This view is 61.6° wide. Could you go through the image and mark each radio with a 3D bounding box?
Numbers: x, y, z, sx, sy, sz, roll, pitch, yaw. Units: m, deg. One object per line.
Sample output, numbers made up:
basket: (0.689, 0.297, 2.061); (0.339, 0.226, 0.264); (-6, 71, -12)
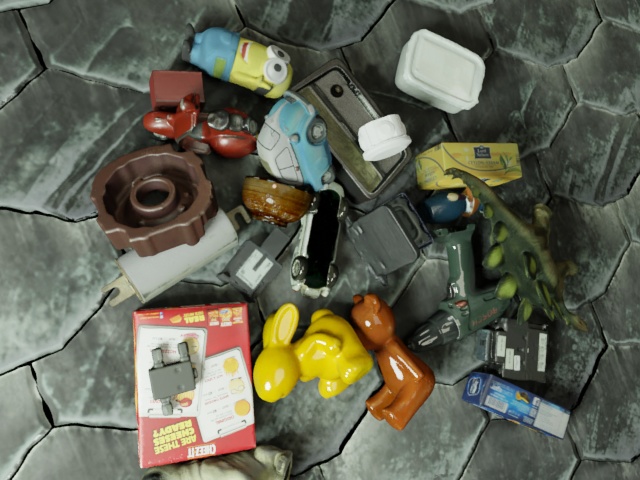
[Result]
radio: (0.047, -0.186, 0.930); (0.131, 0.073, 0.229); (-43, 101, -19)

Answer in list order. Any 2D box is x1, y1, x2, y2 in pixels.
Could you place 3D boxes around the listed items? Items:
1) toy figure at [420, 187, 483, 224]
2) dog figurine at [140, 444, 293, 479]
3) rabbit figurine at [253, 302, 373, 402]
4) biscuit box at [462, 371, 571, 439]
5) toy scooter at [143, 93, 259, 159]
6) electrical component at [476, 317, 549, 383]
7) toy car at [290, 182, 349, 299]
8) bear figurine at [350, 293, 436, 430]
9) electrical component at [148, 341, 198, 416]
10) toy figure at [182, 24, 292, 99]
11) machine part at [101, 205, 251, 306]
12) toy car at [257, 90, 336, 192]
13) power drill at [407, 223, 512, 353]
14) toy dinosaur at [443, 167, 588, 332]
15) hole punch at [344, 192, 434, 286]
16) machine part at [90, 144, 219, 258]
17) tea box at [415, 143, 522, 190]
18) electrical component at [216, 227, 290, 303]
toy figure: (0.262, -0.069, 1.004); (0.154, 0.064, 0.057); (-14, 86, -22)
dog figurine: (-0.148, 0.346, 0.791); (0.191, 0.172, 0.121); (14, 95, 12)
rabbit figurine: (-0.028, 0.176, 0.825); (0.173, 0.122, 0.162); (-21, 80, -30)
biscuit box: (0.365, 0.306, 1.000); (0.202, 0.063, 0.059); (26, 76, -16)
toy scooter: (-0.169, -0.175, 0.812); (0.184, 0.135, 0.075); (5, 80, -22)
electrical component: (0.361, 0.204, 1.014); (0.134, 0.058, 0.115); (13, 77, -19)
toy car: (-0.002, -0.003, 0.900); (0.073, 0.056, 0.201); (14, 80, -26)
bear figurine: (0.097, 0.189, 0.881); (0.132, 0.120, 0.195); (-41, 97, -17)
electrical component: (-0.201, 0.190, 0.738); (0.063, 0.021, 0.094); (-9, 87, -19)
toy figure: (-0.131, -0.290, 0.872); (0.180, 0.089, 0.082); (13, 92, -11)
machine part: (-0.211, 0.017, 0.803); (0.243, 0.079, 0.079); (-34, 96, -20)
toy car: (-0.045, -0.141, 0.831); (0.103, 0.109, 0.161); (-27, 132, -13)
power drill: (0.238, 0.077, 0.970); (0.232, 0.086, 0.207); (-12, 84, -24)
toy dinosaur: (0.358, 0.021, 0.953); (0.471, 0.105, 0.198); (47, 42, -18)
hole punch: (0.120, -0.009, 0.923); (0.142, 0.116, 0.092); (57, 41, -4)
machine part: (-0.236, -0.058, 0.774); (0.179, 0.056, 0.179); (0, 56, 0)
tea box: (0.275, -0.136, 1.001); (0.170, 0.098, 0.068); (-3, 84, -20)
electrical component: (-0.100, 0.034, 0.860); (0.075, 0.048, 0.119); (38, 72, -13)
